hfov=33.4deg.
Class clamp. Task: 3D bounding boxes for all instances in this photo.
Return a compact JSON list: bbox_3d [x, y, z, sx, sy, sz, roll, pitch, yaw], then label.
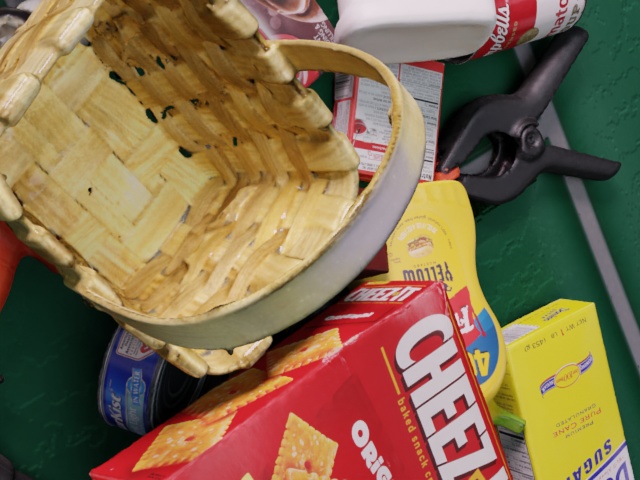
[{"bbox_3d":[0.146,-0.085,0.775,0.171,0.039,0.120,-17,98,-28],"label":"clamp"}]

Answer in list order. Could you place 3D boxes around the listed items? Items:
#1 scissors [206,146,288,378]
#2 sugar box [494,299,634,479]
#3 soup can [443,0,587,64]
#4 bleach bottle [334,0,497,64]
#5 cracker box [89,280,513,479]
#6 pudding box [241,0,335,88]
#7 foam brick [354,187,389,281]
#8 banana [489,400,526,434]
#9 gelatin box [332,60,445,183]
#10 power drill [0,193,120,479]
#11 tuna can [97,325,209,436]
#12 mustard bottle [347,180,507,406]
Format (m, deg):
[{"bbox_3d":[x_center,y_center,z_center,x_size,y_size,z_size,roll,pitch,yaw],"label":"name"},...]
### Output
[{"bbox_3d":[-0.069,0.026,0.670,0.096,0.016,0.202,-30,105,-26],"label":"scissors"},{"bbox_3d":[0.179,0.142,0.796,0.093,0.048,0.176,-22,101,-28],"label":"sugar box"},{"bbox_3d":[0.128,-0.168,0.747,0.102,0.069,0.068,-21,101,-28],"label":"soup can"},{"bbox_3d":[0.045,-0.241,0.683,0.102,0.068,0.251,-6,77,-8],"label":"bleach bottle"},{"bbox_3d":[0.007,0.138,0.568,0.213,0.072,0.164,-31,107,-38],"label":"cracker box"},{"bbox_3d":[-0.049,-0.134,0.664,0.090,0.039,0.113,-46,112,-21],"label":"pudding box"},{"bbox_3d":[-0.004,0.001,0.658,0.051,0.078,0.053,10,70,-58],"label":"foam brick"},{"bbox_3d":[0.049,0.150,0.717,0.197,0.037,0.070,-32,69,-20],"label":"banana"},{"bbox_3d":[0.044,-0.083,0.724,0.073,0.030,0.089,7,87,-31],"label":"gelatin box"},{"bbox_3d":[-0.175,0.067,0.587,0.184,0.057,0.187,40,71,-31],"label":"power drill"},{"bbox_3d":[-0.091,0.071,0.613,0.034,0.086,0.086,17,80,15],"label":"tuna can"},{"bbox_3d":[0.070,0.061,0.696,0.096,0.058,0.191,-10,81,-18],"label":"mustard bottle"}]
